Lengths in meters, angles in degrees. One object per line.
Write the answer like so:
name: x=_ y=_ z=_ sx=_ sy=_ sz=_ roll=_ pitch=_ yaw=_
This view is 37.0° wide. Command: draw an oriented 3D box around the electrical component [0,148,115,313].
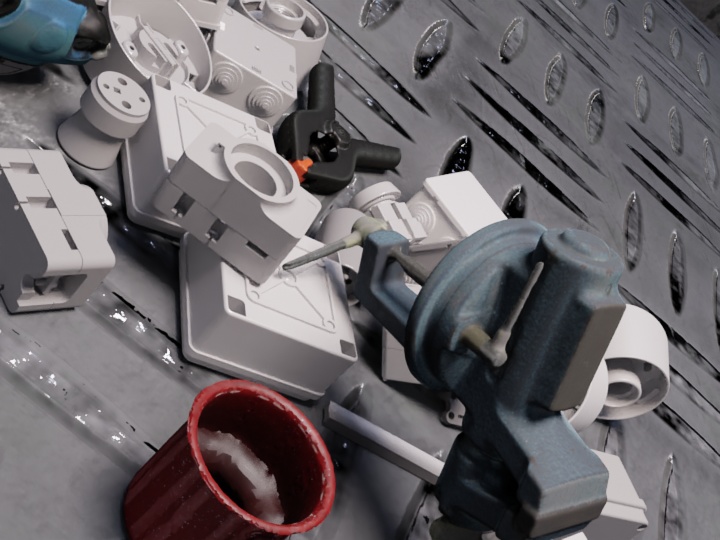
electrical component: x=-0.191 y=-0.025 z=0.644 sx=0.056 sy=0.050 sz=0.089 roll=-4 pitch=56 yaw=-51

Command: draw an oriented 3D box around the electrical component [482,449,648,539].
electrical component: x=0.145 y=0.173 z=0.786 sx=0.113 sy=0.078 sz=0.057 roll=19 pitch=37 yaw=-37

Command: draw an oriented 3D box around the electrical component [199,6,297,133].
electrical component: x=-0.101 y=-0.175 z=0.929 sx=0.100 sy=0.048 sz=0.099 roll=28 pitch=35 yaw=-26

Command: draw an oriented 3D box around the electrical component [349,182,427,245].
electrical component: x=0.021 y=-0.042 z=0.922 sx=0.066 sy=0.048 sz=0.055 roll=-9 pitch=67 yaw=-53

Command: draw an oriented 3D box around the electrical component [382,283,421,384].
electrical component: x=0.068 y=0.049 z=0.814 sx=0.096 sy=0.061 sz=0.061 roll=7 pitch=31 yaw=11

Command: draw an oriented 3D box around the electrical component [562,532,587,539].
electrical component: x=0.081 y=0.212 z=0.650 sx=0.150 sy=0.089 sz=0.061 roll=0 pitch=53 yaw=-50

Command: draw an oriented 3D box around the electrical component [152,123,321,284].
electrical component: x=-0.076 y=-0.046 z=0.687 sx=0.089 sy=0.055 sz=0.050 roll=37 pitch=35 yaw=-7

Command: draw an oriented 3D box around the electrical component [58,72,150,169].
electrical component: x=-0.178 y=-0.104 z=0.747 sx=0.045 sy=0.055 sz=0.045 roll=30 pitch=34 yaw=-24

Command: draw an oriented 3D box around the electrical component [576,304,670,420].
electrical component: x=0.230 y=0.086 z=0.970 sx=0.099 sy=0.099 sz=0.064 roll=31 pitch=40 yaw=-23

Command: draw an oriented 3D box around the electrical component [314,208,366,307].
electrical component: x=0.000 y=0.000 z=0.848 sx=0.079 sy=0.044 sz=0.077 roll=35 pitch=33 yaw=-18

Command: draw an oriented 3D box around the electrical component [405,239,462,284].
electrical component: x=0.087 y=0.010 z=0.891 sx=0.100 sy=0.100 sz=0.048 roll=14 pitch=77 yaw=-39

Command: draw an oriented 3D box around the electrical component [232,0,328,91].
electrical component: x=-0.080 y=-0.222 z=1.019 sx=0.099 sy=0.064 sz=0.099 roll=19 pitch=38 yaw=-15

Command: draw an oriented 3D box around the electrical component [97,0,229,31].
electrical component: x=-0.199 y=-0.266 z=0.861 sx=0.186 sy=0.060 sz=0.105 roll=7 pitch=45 yaw=-26

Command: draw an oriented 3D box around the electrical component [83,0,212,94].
electrical component: x=-0.162 y=-0.165 z=0.829 sx=0.099 sy=0.064 sz=0.099 roll=30 pitch=34 yaw=-23

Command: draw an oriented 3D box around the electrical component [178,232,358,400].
electrical component: x=-0.064 y=0.021 z=0.734 sx=0.109 sy=0.056 sz=0.108 roll=24 pitch=37 yaw=-32

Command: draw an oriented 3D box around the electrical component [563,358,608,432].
electrical component: x=0.148 y=0.089 z=0.873 sx=0.064 sy=0.099 sz=0.099 roll=17 pitch=40 yaw=-48

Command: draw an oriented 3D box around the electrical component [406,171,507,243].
electrical component: x=0.093 y=-0.041 z=1.002 sx=0.099 sy=0.048 sz=0.100 roll=53 pitch=32 yaw=13

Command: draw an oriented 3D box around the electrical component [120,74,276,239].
electrical component: x=-0.115 y=-0.074 z=0.786 sx=0.109 sy=0.056 sz=0.108 roll=20 pitch=39 yaw=-36
